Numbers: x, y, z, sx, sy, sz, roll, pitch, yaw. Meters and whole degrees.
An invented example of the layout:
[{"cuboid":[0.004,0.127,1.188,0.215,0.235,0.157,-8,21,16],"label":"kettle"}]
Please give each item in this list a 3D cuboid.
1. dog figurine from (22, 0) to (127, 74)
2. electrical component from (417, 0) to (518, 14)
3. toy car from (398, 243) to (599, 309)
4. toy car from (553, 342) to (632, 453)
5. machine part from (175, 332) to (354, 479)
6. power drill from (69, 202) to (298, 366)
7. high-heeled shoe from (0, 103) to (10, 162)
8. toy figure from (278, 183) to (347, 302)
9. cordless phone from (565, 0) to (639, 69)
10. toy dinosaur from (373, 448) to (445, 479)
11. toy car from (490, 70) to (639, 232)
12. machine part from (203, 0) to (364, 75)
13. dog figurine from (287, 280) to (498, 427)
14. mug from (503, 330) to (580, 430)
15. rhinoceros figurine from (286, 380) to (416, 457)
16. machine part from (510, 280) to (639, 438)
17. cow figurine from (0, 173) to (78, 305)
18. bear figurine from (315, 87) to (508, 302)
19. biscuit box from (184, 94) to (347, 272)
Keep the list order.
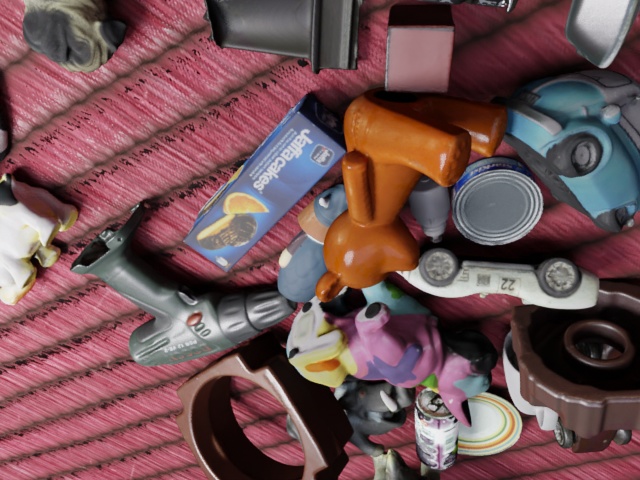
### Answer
[{"cuboid":[-0.188,-0.242,0.430,0.172,0.121,0.190,-9,136,18],"label":"dog figurine"},{"cuboid":[0.092,-0.211,0.410,0.119,0.075,0.047,12,126,4],"label":"electrical component"},{"cuboid":[0.178,0.037,0.555,0.202,0.073,0.056,4,93,6],"label":"toy car"},{"cuboid":[0.341,0.182,0.649,0.089,0.053,0.201,-6,122,-4],"label":"toy car"},{"cuboid":[-0.073,0.235,0.687,0.201,0.087,0.201,-35,83,31],"label":"machine part"},{"cuboid":[-0.169,0.055,0.636,0.232,0.086,0.207,-29,122,24],"label":"power drill"},{"cuboid":[-0.408,-0.053,0.551,0.086,0.145,0.248,28,125,-12],"label":"high-heeled shoe"},{"cuboid":[-0.002,-0.001,0.576,0.058,0.064,0.154,42,123,26],"label":"toy figure"},{"cuboid":[0.237,-0.145,0.377,0.089,0.146,0.184,-26,106,46],"label":"cordless phone"},{"cuboid":[0.095,0.442,0.782,0.131,0.192,0.404,18,124,-1],"label":"toy dinosaur"},{"cuboid":[0.232,-0.087,0.457,0.161,0.109,0.103,36,105,-26],"label":"toy car"},{"cuboid":[-0.033,-0.185,0.468,0.139,0.039,0.084,7,130,2],"label":"machine part"},{"cuboid":[0.093,0.139,0.629,0.191,0.108,0.219,-34,116,25],"label":"dog figurine"},{"cuboid":[0.259,0.168,0.626,0.081,0.110,0.107,-10,136,8],"label":"mug"},{"cuboid":[0.045,0.229,0.723,0.190,0.073,0.112,-26,106,26],"label":"rhinoceros figurine"},{"cuboid":[0.283,0.113,0.544,0.179,0.179,0.055,-6,126,13],"label":"machine part"},{"cuboid":[-0.362,0.004,0.630,0.098,0.068,0.167,37,119,-9],"label":"cow figurine"},{"cuboid":[0.066,-0.026,0.469,0.132,0.120,0.195,23,122,30],"label":"bear figurine"},{"cuboid":[-0.056,-0.054,0.547,0.062,0.059,0.202,38,121,-16],"label":"biscuit box"}]
